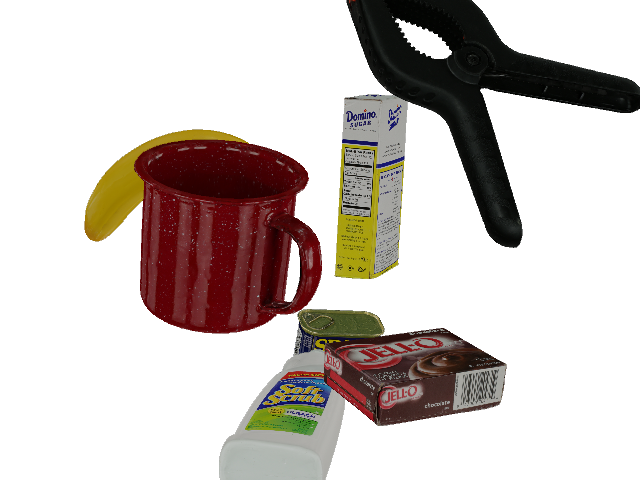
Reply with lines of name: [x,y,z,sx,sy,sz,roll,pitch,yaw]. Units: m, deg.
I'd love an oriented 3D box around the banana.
banana: [-0.124,-0.047,0.846,0.198,0.069,0.037,-14,20,29]

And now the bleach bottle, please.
bleach bottle: [-0.028,0.176,1.098,0.102,0.068,0.250,5,19,6]

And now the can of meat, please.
can of meat: [0.018,0.133,1.276,0.102,0.084,0.057,3,25,-15]

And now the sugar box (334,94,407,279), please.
sugar box: [0.051,-0.055,1.059,0.048,0.176,0.093,4,10,20]

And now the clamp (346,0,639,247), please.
clamp: [0.094,-0.101,0.703,0.210,0.164,0.036,35,-29,5]

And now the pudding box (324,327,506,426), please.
pudding box: [0.071,0.102,0.819,0.113,0.039,0.090,-3,16,-26]

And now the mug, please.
mug: [-0.047,0.002,0.579,0.117,0.081,0.093,22,28,31]
